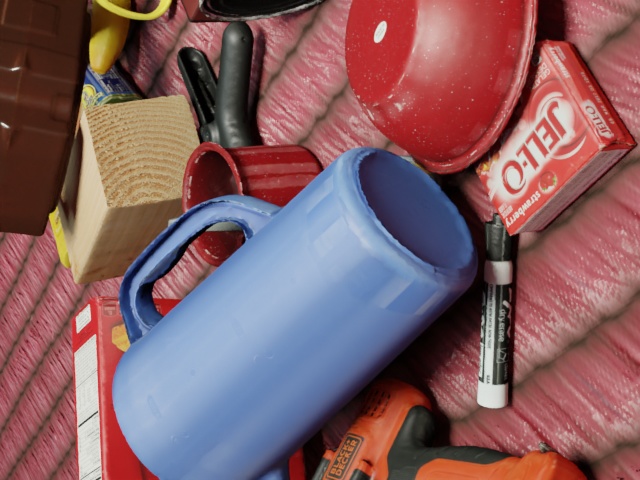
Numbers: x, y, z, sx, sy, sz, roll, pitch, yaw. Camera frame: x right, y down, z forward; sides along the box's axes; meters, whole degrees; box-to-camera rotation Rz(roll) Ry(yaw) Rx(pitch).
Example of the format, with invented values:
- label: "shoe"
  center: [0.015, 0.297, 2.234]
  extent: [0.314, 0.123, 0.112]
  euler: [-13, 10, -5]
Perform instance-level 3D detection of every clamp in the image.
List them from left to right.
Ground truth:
- label: "clamp"
  center: [-0.084, -0.093, 0.890]
  extent: [0.120, 0.039, 0.171]
  euler: [-162, 69, -65]

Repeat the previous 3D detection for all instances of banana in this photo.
- label: "banana"
  center: [-0.219, -0.256, 1.032]
  extent: [0.037, 0.069, 0.198]
  euler: [53, -167, -79]

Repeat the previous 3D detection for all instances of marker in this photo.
- label: "marker"
  center: [0.108, 0.043, 0.653]
  extent: [0.020, 0.020, 0.121]
  euler: [17, 110, 53]

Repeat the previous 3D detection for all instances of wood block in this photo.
- label: "wood block"
  center: [-0.171, -0.039, 0.949]
  extent: [0.206, 0.090, 0.091]
  euler: [134, 122, -62]

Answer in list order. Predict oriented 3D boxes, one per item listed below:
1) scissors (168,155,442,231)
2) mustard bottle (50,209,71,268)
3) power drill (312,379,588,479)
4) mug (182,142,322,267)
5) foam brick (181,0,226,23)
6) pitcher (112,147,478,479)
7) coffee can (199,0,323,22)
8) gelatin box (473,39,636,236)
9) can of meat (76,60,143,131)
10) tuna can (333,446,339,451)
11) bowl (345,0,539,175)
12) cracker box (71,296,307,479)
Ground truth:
- label: "scissors"
  center: [-0.005, 0.001, 0.729]
  extent: [0.202, 0.016, 0.096]
  euler: [-19, 98, 24]
- label: "mustard bottle"
  center: [-0.273, -0.073, 1.150]
  extent: [0.096, 0.058, 0.192]
  euler: [-48, 58, 52]
- label: "power drill"
  center: [0.060, 0.179, 0.649]
  extent: [0.188, 0.057, 0.184]
  euler: [5, 62, 50]
- label: "mug"
  center: [-0.046, -0.018, 0.809]
  extent: [0.093, 0.081, 0.117]
  euler: [-6, 91, 56]
- label: "foam brick"
  center: [-0.086, -0.219, 0.854]
  extent: [0.051, 0.052, 0.078]
  euler: [-53, 55, 46]
- label: "pitcher"
  center: [-0.024, 0.046, 0.680]
  extent: [0.243, 0.149, 0.145]
  euler: [-45, 32, 32]
- label: "coffee can"
  center: [-0.048, -0.238, 0.748]
  extent: [0.103, 0.102, 0.140]
  euler: [-20, 81, 55]
- label: "gelatin box"
  center: [0.124, -0.057, 0.600]
  extent: [0.089, 0.030, 0.073]
  euler: [-51, 56, 48]
- label: "can of meat"
  center: [-0.220, -0.126, 1.066]
  extent: [0.084, 0.057, 0.102]
  euler: [50, 134, 35]
- label: "tuna can"
  center: [0.036, 0.188, 0.776]
  extent: [0.086, 0.033, 0.086]
  euler: [16, 110, 53]
- label: "bowl"
  center: [0.059, -0.121, 0.628]
  extent: [0.162, 0.055, 0.162]
  euler: [-176, 90, -65]
- label: "cracker box"
  center: [-0.098, 0.152, 0.813]
  extent: [0.072, 0.163, 0.214]
  euler: [-40, 51, 52]
